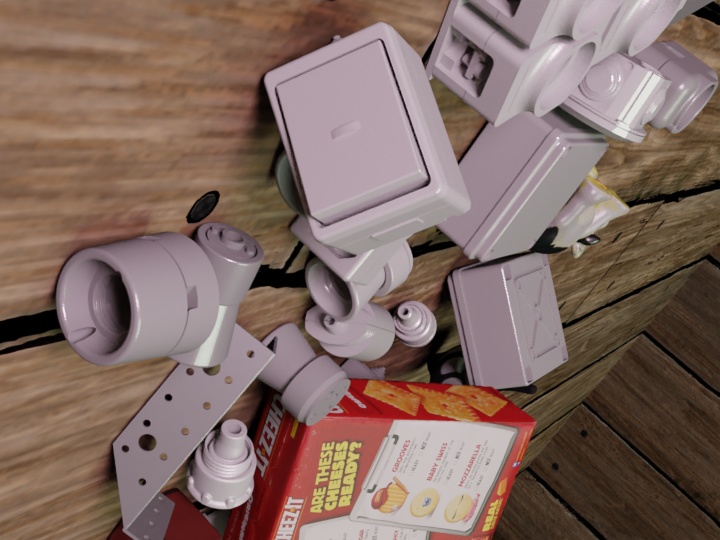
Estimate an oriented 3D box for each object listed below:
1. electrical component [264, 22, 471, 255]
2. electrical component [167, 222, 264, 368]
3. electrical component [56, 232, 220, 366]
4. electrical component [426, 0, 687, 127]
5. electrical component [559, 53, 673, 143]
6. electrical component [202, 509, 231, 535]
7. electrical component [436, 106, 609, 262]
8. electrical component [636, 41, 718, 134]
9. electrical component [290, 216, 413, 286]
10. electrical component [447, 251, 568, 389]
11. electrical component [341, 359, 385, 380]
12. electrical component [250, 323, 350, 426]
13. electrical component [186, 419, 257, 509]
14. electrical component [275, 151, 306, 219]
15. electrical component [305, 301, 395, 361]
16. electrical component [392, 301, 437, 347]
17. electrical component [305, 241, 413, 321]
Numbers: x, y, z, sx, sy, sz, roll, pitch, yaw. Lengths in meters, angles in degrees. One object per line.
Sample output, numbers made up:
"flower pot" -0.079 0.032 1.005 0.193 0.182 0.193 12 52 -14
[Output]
"electrical component" 0.001 -0.062 0.473 0.062 0.096 0.061 -21 168 16
"electrical component" -0.074 0.010 0.530 0.044 0.044 0.065 -18 142 -57
"electrical component" -0.097 0.013 0.463 0.047 0.055 0.055 -12 141 -56
"electrical component" 0.131 -0.163 0.601 0.186 0.060 0.105 -34 158 -35
"electrical component" 0.171 -0.126 0.742 0.051 0.080 0.080 -60 159 20
"electrical component" -0.087 0.238 0.888 0.048 0.099 0.099 -27 157 -13
"electrical component" 0.114 -0.066 0.772 0.108 0.056 0.109 -55 161 22
"electrical component" 0.266 -0.157 0.925 0.095 0.059 0.053 -21 148 -54
"electrical component" 0.014 -0.036 0.622 0.083 0.047 0.076 -50 162 9
"electrical component" 0.133 0.043 0.952 0.056 0.108 0.109 -11 -177 31
"electrical component" -0.007 0.119 0.877 0.096 0.061 0.061 -43 162 -12
"electrical component" -0.040 0.068 0.705 0.045 0.055 0.045 -42 161 -18
"electrical component" -0.092 0.129 0.736 0.048 0.048 0.062 -29 148 -44
"electrical component" -0.014 -0.051 0.542 0.046 0.040 0.040 -37 160 -44
"electrical component" -0.007 0.039 0.737 0.043 0.043 0.081 -49 162 5
"electrical component" 0.042 0.041 0.869 0.035 0.035 0.061 -46 160 -3
"electrical component" 0.000 0.000 0.671 0.055 0.045 0.045 -34 158 -36
